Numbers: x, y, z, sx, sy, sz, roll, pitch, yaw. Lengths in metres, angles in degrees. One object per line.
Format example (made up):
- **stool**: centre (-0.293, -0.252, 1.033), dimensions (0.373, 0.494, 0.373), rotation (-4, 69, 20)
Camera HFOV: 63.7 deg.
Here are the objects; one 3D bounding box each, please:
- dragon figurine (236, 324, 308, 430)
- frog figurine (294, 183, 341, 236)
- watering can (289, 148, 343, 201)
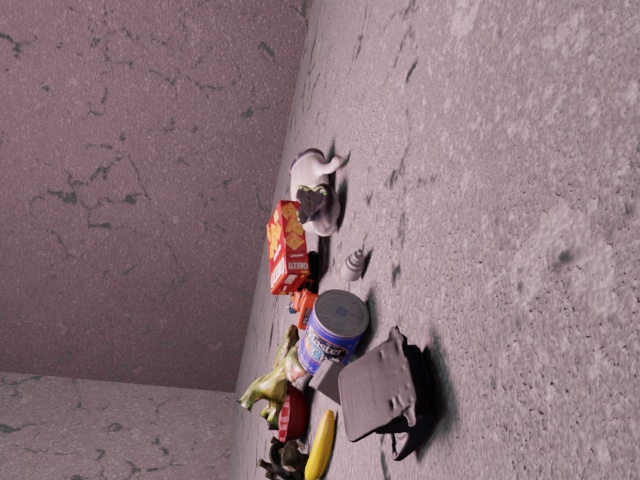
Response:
- **dragon figurine**: centre (-0.109, 0.334, 1.317), dimensions (0.246, 0.122, 0.407), rotation (-61, 10, -15)
- **frog figurine**: centre (0.004, -0.066, 1.305), dimensions (0.140, 0.122, 0.157), rotation (59, -176, 32)
- **watering can**: centre (-0.014, -0.170, 1.445), dimensions (0.340, 0.104, 0.230), rotation (122, 151, -46)
